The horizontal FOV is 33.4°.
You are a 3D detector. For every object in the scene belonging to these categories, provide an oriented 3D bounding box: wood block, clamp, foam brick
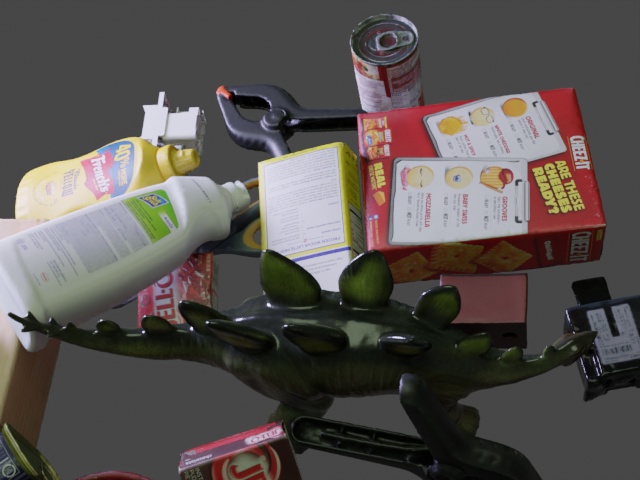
[{"bbox_3d":[-0.299,0.091,0.994,0.090,0.091,0.206,0,57,9],"label":"wood block"},{"bbox_3d":[-0.044,-0.109,1.109,0.172,0.039,0.120,20,59,25],"label":"clamp"},{"bbox_3d":[0.146,0.064,0.951,0.078,0.053,0.051,-2,57,11],"label":"foam brick"},{"bbox_3d":[0.099,0.165,0.828,0.209,0.165,0.036,25,59,-15],"label":"clamp"}]

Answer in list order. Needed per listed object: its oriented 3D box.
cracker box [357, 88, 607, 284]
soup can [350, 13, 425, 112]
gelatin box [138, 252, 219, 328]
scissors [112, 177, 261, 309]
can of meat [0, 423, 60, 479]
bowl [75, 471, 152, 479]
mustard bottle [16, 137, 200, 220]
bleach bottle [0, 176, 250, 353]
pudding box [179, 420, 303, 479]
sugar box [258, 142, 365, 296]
[{"bbox_3d":[0.147,-0.050,1.015,0.214,0.072,0.164,-6,57,5],"label":"cracker box"},{"bbox_3d":[0.070,-0.170,1.088,0.068,0.102,0.068,-5,56,7],"label":"soup can"},{"bbox_3d":[-0.135,0.059,1.012,0.073,0.030,0.089,-5,67,6],"label":"gelatin box"},{"bbox_3d":[-0.103,0.019,1.049,0.096,0.016,0.201,35,72,25],"label":"scissors"},{"bbox_3d":[-0.272,0.214,0.903,0.084,0.102,0.057,-36,59,-11],"label":"can of meat"},{"bbox_3d":[-0.172,0.274,0.871,0.162,0.055,0.162,-5,56,7],"label":"bowl"},{"bbox_3d":[-0.209,-0.053,1.066,0.192,0.058,0.096,-17,50,15],"label":"mustard bottle"},{"bbox_3d":[-0.170,0.006,0.975,0.250,0.068,0.103,-24,64,-29],"label":"bleach bottle"},{"bbox_3d":[-0.054,0.211,0.860,0.090,0.113,0.039,-18,18,0],"label":"pudding box"},{"bbox_3d":[-0.007,0.001,1.000,0.093,0.048,0.176,-13,67,22],"label":"sugar box"}]
